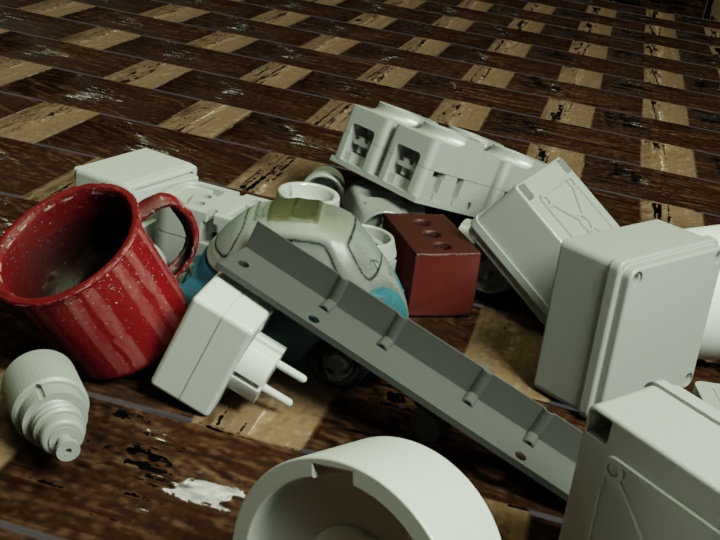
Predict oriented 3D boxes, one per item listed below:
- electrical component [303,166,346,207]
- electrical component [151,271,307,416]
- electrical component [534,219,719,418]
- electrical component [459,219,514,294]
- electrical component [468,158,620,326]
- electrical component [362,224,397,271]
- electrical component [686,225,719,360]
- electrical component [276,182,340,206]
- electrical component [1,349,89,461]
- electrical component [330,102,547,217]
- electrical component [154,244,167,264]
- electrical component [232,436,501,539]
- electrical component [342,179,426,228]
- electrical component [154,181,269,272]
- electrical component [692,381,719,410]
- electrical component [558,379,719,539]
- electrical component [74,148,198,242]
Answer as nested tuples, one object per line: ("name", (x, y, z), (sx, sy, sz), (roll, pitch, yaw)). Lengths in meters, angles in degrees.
("electrical component", (-0.032, -0.070, 0.943), (0.040, 0.040, 0.046), (9, 18, 0))
("electrical component", (-0.068, 0.051, 0.621), (0.077, 0.065, 0.047), (31, 25, 1))
("electrical component", (0.175, 0.030, 0.701), (0.109, 0.108, 0.056), (-12, 28, -39))
("electrical component", (0.100, -0.018, 0.866), (0.079, 0.043, 0.077), (19, 25, 22))
("electrical component", (0.150, -0.020, 0.811), (0.108, 0.056, 0.109), (51, 33, 5))
("electrical component", (0.000, 0.000, 0.771), (0.066, 0.055, 0.048), (15, 24, 14))
("electrical component", (0.243, 0.016, 0.772), (0.064, 0.099, 0.099), (0, 25, -17))
("electrical component", (-0.044, -0.040, 0.858), (0.055, 0.047, 0.055), (8, 23, -3))
("electrical component", (-0.161, 0.073, 0.562), (0.040, 0.040, 0.078), (-4, 26, -28))
("electrical component", (0.082, -0.090, 0.940), (0.186, 0.060, 0.105), (9, 16, -47))
("electrical component", (-0.150, 0.011, 0.707), (0.048, 0.048, 0.062), (3, 31, -14))
("electrical component", (0.008, 0.120, 0.439), (0.108, 0.108, 0.060), (23, 21, 30))
("electrical component", (0.030, -0.041, 0.893), (0.079, 0.043, 0.077), (4, 24, -13))
("electrical component", (-0.099, -0.021, 0.779), (0.095, 0.059, 0.054), (16, 24, 15))
("electrical component", (0.284, 0.118, 0.599), (0.186, 0.060, 0.105), (9, 23, -2))
("electrical component", (0.147, 0.123, 0.478), (0.056, 0.108, 0.109), (-11, 30, -34))
("electrical component", (-0.171, -0.048, 0.810), (0.061, 0.061, 0.096), (20, 25, 24))
